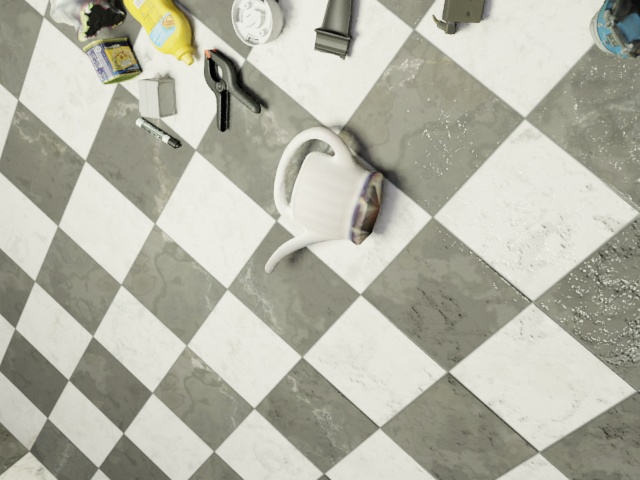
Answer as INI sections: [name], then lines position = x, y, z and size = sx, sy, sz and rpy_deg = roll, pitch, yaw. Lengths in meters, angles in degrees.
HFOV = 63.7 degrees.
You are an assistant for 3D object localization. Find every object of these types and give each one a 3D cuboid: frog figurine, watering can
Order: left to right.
[frog figurine]
position = -0.525, -0.523, 1.114
size = 0.161, 0.121, 0.137
rpy_deg = 44, 88, 13
[watering can]
position = 0.003, -0.053, 1.050
size = 0.225, 0.105, 0.341
rpy_deg = 21, 115, 15
